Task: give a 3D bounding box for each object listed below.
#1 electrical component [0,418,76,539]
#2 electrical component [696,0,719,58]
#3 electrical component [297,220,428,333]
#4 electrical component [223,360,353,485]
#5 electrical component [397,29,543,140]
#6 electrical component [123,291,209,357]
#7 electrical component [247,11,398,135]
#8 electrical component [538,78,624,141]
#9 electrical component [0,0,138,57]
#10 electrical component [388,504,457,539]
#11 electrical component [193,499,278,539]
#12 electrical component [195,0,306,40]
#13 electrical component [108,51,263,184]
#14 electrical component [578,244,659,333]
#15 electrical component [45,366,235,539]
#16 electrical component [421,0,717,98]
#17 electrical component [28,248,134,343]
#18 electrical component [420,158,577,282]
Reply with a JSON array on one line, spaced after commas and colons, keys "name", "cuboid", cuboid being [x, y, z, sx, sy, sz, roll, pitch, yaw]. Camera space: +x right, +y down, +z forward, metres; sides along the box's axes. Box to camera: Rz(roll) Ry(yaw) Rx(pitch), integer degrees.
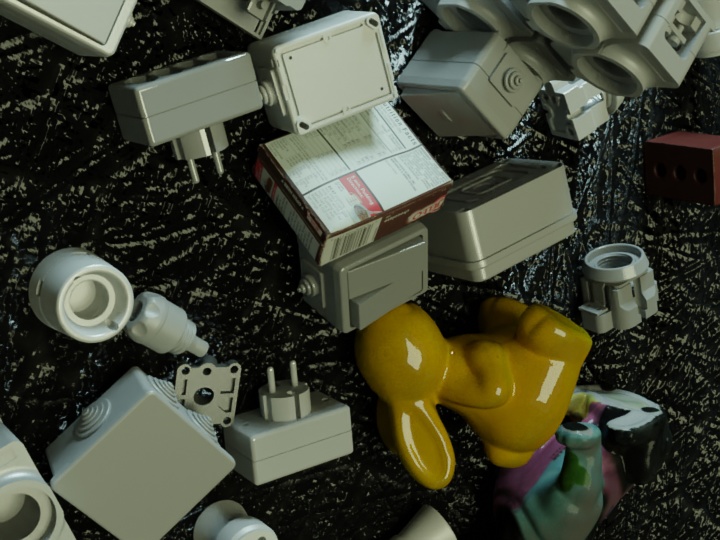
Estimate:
[{"name": "electrical component", "cuboid": [-0.228, 0.201, 0.679, 0.105, 0.060, 0.186, -32, 117, -25]}, {"name": "electrical component", "cuboid": [0.315, -0.224, 0.966, 0.045, 0.045, 0.055, -31, 116, -25]}, {"name": "electrical component", "cuboid": [0.000, 0.000, 0.779, 0.096, 0.061, 0.061, -26, 134, -27]}, {"name": "electrical component", "cuboid": [-0.054, 0.104, 0.785, 0.083, 0.047, 0.075, -14, 107, -31]}, {"name": "electrical component", "cuboid": [0.082, -0.134, 0.794, 0.062, 0.096, 0.061, 41, 77, -34]}, {"name": "electrical component", "cuboid": [-0.128, 0.041, 0.727, 0.061, 0.035, 0.035, 35, 80, -37]}, {"name": "electrical component", "cuboid": [-0.033, -0.135, 0.740, 0.096, 0.061, 0.061, -24, 113, -20]}, {"name": "electrical component", "cuboid": [0.186, -0.142, 0.896, 0.055, 0.048, 0.066, -33, 118, -16]}, {"name": "electrical component", "cuboid": [-0.171, -0.167, 0.634, 0.096, 0.061, 0.061, 25, 86, -36]}, {"name": "electrical component", "cuboid": [0.042, 0.229, 0.884, 0.065, 0.044, 0.044, -34, 118, -19]}, {"name": "electrical component", "cuboid": [-0.089, 0.196, 0.776, 0.045, 0.055, 0.045, -9, 105, -33]}, {"name": "electrical component", "cuboid": [-0.088, -0.210, 0.679, 0.121, 0.063, 0.078, 27, 85, -36]}, {"name": "electrical component", "cuboid": [-0.108, -0.095, 0.702, 0.083, 0.047, 0.075, -25, 114, -28]}, {"name": "electrical component", "cuboid": [0.228, 0.013, 0.953, 0.078, 0.058, 0.057, -27, 117, -27]}, {"name": "electrical component", "cuboid": [-0.147, 0.124, 0.714, 0.100, 0.048, 0.099, -44, 122, -4]}, {"name": "electrical component", "cuboid": [0.139, -0.181, 0.767, 0.105, 0.186, 0.060, 36, 79, -35]}, {"name": "electrical component", "cuboid": [-0.175, 0.017, 0.681, 0.055, 0.047, 0.055, -9, 105, -33]}, {"name": "electrical component", "cuboid": [0.105, -0.041, 0.842, 0.113, 0.078, 0.057, -26, 111, -28]}]
